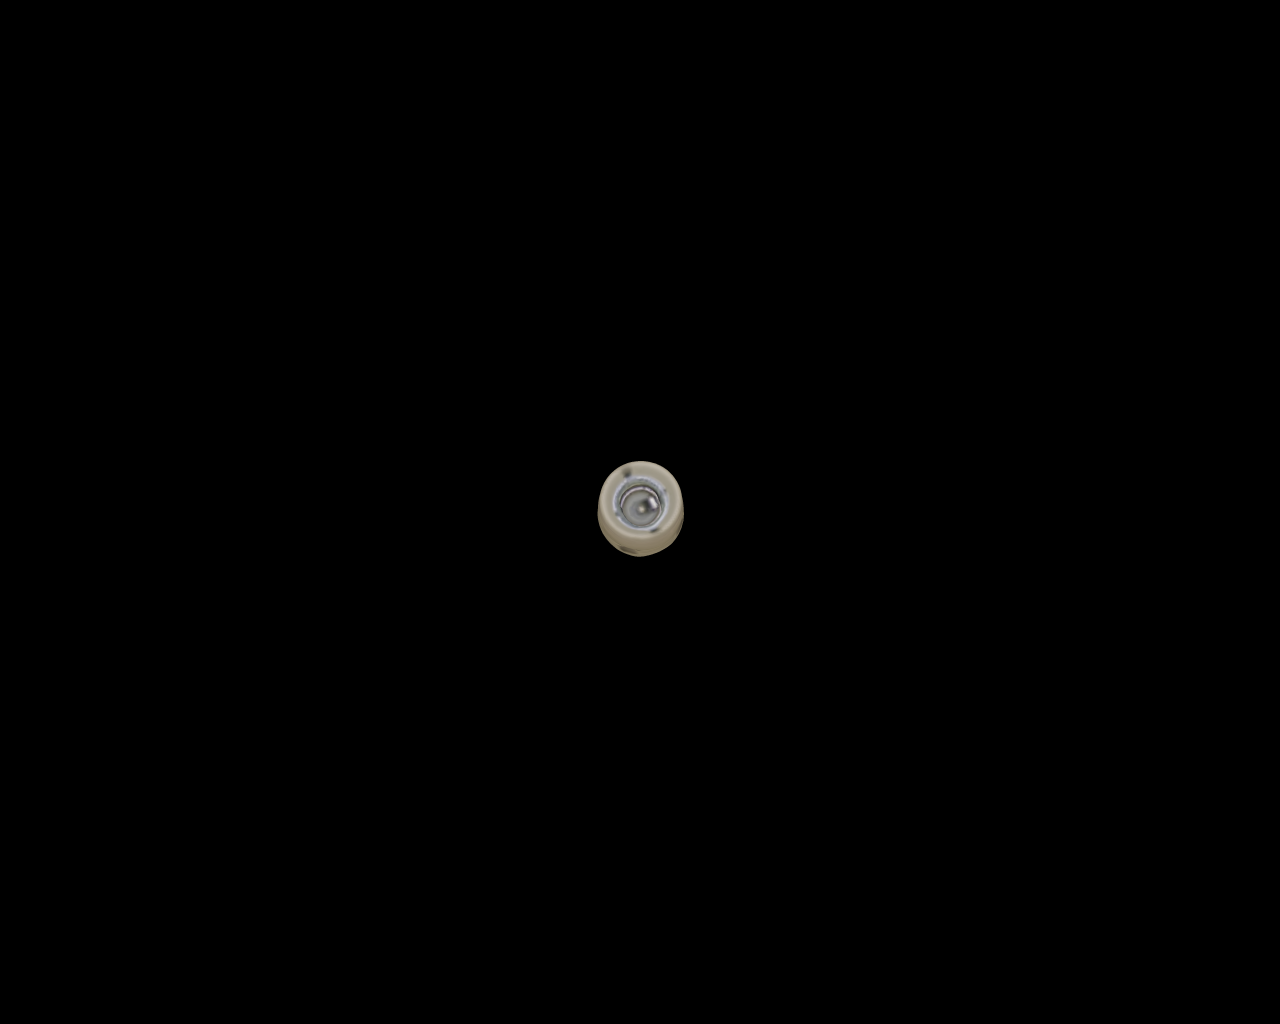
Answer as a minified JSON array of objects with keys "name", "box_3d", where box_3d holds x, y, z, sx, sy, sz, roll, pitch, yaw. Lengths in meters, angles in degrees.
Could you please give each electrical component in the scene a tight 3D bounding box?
[{"name":"electrical component","box_3d":[0.001,-0.003,0.650,0.055,0.055,0.047,0,-12,0]}]
